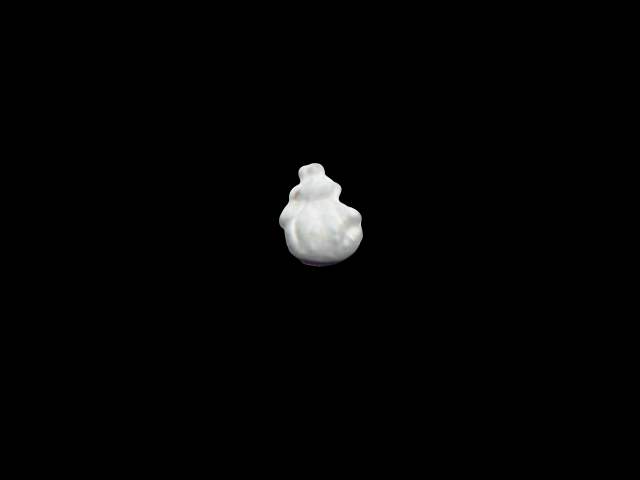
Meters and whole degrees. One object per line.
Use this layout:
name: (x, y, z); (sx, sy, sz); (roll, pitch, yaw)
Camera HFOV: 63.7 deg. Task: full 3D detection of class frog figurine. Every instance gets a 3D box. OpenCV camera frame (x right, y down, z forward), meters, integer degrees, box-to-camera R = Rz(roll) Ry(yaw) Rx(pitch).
frog figurine: (0.003, -0.043, 0.850); (0.137, 0.157, 0.124); (7, 23, 18)
